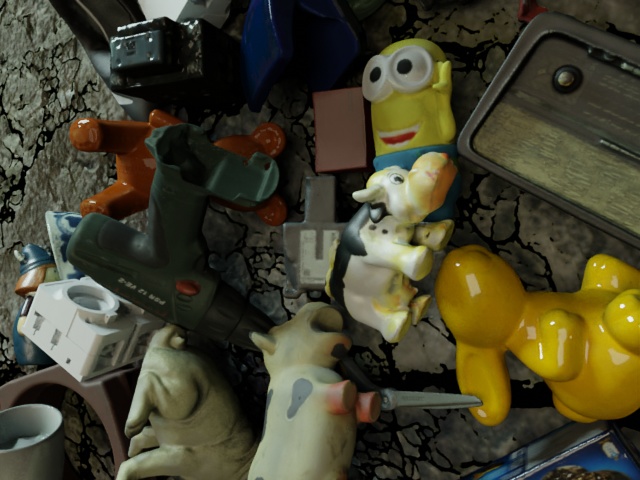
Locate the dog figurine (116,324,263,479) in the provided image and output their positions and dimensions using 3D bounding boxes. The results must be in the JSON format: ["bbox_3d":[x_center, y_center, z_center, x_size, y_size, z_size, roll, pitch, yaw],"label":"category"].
[{"bbox_3d":[-0.091,0.183,0.542,0.191,0.121,0.172,11,107,-10],"label":"dog figurine"}]

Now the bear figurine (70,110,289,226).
[{"bbox_3d":[-0.137,-0.066,0.554,0.196,0.132,0.120,13,112,26],"label":"bear figurine"}]

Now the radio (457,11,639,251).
[{"bbox_3d":[0.240,-0.074,0.422,0.230,0.073,0.131,31,107,14],"label":"radio"}]

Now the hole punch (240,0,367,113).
[{"bbox_3d":[-0.034,-0.191,0.499,0.092,0.142,0.115,-25,85,-24],"label":"hole punch"}]

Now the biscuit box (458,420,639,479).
[{"bbox_3d":[0.178,0.227,0.470,0.203,0.059,0.063,-38,78,19],"label":"biscuit box"}]

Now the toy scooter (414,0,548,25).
[{"bbox_3d":[0.144,-0.244,0.463,0.184,0.075,0.135,-3,95,19],"label":"toy scooter"}]

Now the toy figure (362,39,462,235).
[{"bbox_3d":[0.085,-0.088,0.488,0.082,0.089,0.180,-10,97,10],"label":"toy figure"}]

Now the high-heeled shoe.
[{"bbox_3d":[-0.252,-0.241,0.581,0.086,0.145,0.248,-25,81,21],"label":"high-heeled shoe"}]

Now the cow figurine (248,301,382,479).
[{"bbox_3d":[-0.015,0.151,0.491,0.127,0.085,0.195,-2,66,35],"label":"cow figurine"}]

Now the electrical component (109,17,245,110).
[{"bbox_3d":[-0.144,-0.176,0.547,0.115,0.134,0.058,-3,90,24],"label":"electrical component"}]

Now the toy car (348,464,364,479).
[{"bbox_3d":[0.053,0.300,0.507,0.202,0.089,0.053,45,111,15],"label":"toy car"}]

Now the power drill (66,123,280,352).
[{"bbox_3d":[-0.110,0.005,0.509,0.232,0.086,0.207,24,133,-10],"label":"power drill"}]

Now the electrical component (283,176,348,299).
[{"bbox_3d":[-0.001,-0.002,0.530,0.075,0.048,0.119,-3,92,2],"label":"electrical component"}]

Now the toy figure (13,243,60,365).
[{"bbox_3d":[-0.351,0.079,0.674,0.064,0.058,0.154,148,119,-62],"label":"toy figure"}]

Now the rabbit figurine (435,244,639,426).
[{"bbox_3d":[0.170,0.068,0.440,0.173,0.122,0.162,25,125,-1],"label":"rabbit figurine"}]

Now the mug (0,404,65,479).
[{"bbox_3d":[-0.316,0.245,0.558,0.081,0.109,0.107,6,108,15],"label":"mug"}]

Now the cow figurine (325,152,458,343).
[{"bbox_3d":[0.055,-0.003,0.446,0.098,0.068,0.167,26,125,26],"label":"cow figurine"}]

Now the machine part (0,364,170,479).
[{"bbox_3d":[-0.282,0.243,0.642,0.201,0.087,0.201,-21,85,22],"label":"machine part"}]
